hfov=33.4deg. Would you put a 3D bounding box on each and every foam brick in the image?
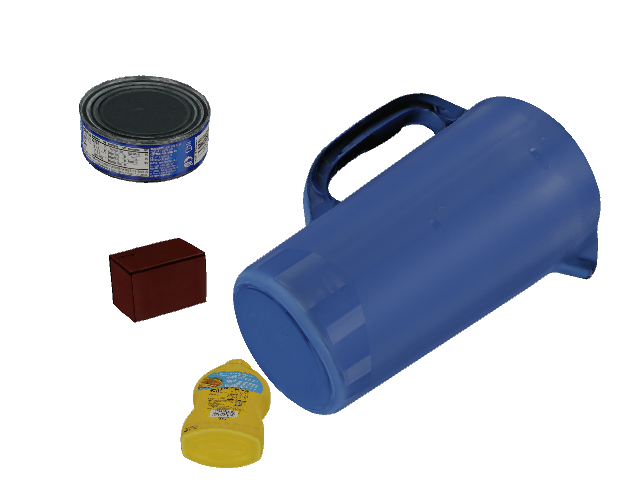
[{"bbox_3d":[-0.153,0.036,1.006,0.078,0.051,0.053,-15,25,-30],"label":"foam brick"}]

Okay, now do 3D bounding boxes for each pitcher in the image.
[{"bbox_3d":[0.057,0.003,0.726,0.242,0.145,0.149,-32,26,-27],"label":"pitcher"}]

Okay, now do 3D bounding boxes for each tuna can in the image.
[{"bbox_3d":[-0.116,-0.074,0.710,0.086,0.034,0.086,5,36,-4],"label":"tuna can"}]

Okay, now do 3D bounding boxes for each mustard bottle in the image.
[{"bbox_3d":[-0.111,0.202,1.316,0.096,0.058,0.191,1,25,2],"label":"mustard bottle"}]
